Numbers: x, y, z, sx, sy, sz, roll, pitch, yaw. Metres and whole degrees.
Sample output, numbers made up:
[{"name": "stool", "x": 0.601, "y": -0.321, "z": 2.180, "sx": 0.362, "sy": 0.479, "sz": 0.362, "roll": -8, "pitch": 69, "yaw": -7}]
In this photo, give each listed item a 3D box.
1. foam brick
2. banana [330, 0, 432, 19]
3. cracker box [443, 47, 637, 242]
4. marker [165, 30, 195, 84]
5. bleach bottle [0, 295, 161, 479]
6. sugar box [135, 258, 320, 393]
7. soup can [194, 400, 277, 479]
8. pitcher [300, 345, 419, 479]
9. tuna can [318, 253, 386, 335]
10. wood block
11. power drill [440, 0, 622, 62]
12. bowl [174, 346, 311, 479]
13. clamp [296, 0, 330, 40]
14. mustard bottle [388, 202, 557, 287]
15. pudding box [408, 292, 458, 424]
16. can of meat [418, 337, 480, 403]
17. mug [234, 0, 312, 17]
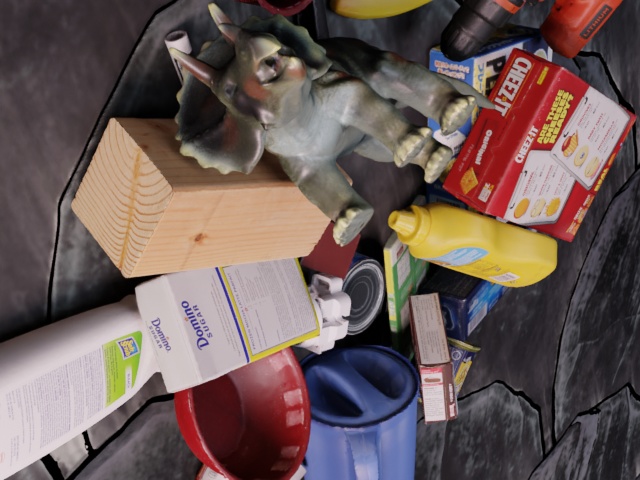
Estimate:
[{"name": "foam brick", "x": -0.007, "y": 0.001, "z": 1.035, "sx": 0.078, "sy": 0.053, "sz": 0.051, "roll": 20, "pitch": 89, "yaw": -52}, {"name": "banana", "x": 0.098, "y": -0.258, "z": 1.027, "sx": 0.197, "sy": 0.037, "sz": 0.069, "roll": -33, "pitch": 141, "yaw": -5}, {"name": "cracker box", "x": 0.241, "y": -0.097, "z": 1.151, "sx": 0.213, "sy": 0.072, "sz": 0.164, "roll": 13, "pitch": 106, "yaw": -52}, {"name": "marker", "x": -0.103, "y": -0.119, "z": 0.896, "sx": 0.020, "sy": 0.020, "sz": 0.121, "roll": -44, "pitch": 135, "yaw": -30}, {"name": "bleach bottle", "x": -0.193, "y": 0.111, "z": 0.853, "sx": 0.250, "sy": 0.068, "sz": 0.103, "roll": -23, "pitch": 126, "yaw": -47}, {"name": "sugar box", "x": -0.075, "y": 0.062, "z": 0.913, "sx": 0.175, "sy": 0.048, "sz": 0.093, "roll": -15, "pitch": 85, "yaw": -53}, {"name": "soup can", "x": -0.070, "y": 0.206, "z": 1.034, "sx": 0.068, "sy": 0.069, "sz": 0.102, "roll": 41, "pitch": 74, "yaw": -50}, {"name": "pitcher", "x": 0.042, "y": 0.246, "z": 1.132, "sx": 0.149, "sy": 0.145, "sz": 0.243, "roll": -36, "pitch": 134, "yaw": -40}, {"name": "tuna can", "x": 0.031, "y": 0.055, "z": 1.119, "sx": 0.085, "sy": 0.034, "sz": 0.086, "roll": -23, "pitch": 122, "yaw": -43}, {"name": "wood block", "x": -0.083, "y": -0.038, "z": 0.876, "sx": 0.205, "sy": 0.090, "sz": 0.091, "roll": -6, "pitch": 136, "yaw": -49}, {"name": "power drill", "x": 0.222, "y": -0.243, "z": 1.084, "sx": 0.187, "sy": 0.057, "sz": 0.185, "roll": 7, "pitch": 129, "yaw": -52}, {"name": "bowl", "x": -0.078, "y": 0.147, "z": 0.954, "sx": 0.161, "sy": 0.055, "sz": 0.162, "roll": 28, "pitch": 53, "yaw": -45}, {"name": "clamp", "x": -0.013, "y": -0.142, "z": 0.979, "sx": 0.164, "sy": 0.036, "sz": 0.209, "roll": -56, "pitch": 136, "yaw": -17}, {"name": "mustard bottle", "x": 0.151, "y": 0.002, "z": 1.118, "sx": 0.191, "sy": 0.096, "sz": 0.058, "roll": 16, "pitch": 72, "yaw": -32}, {"name": "pudding box", "x": 0.120, "y": 0.125, "z": 1.146, "sx": 0.113, "sy": 0.039, "sz": 0.090, "roll": -97, "pitch": 177, "yaw": -52}, {"name": "can of meat", "x": 0.144, "y": 0.154, "z": 1.263, "sx": 0.084, "sy": 0.057, "sz": 0.102, "roll": -68, "pitch": 163, "yaw": 0}, {"name": "mug", "x": -0.057, "y": -0.239, "z": 0.848, "sx": 0.093, "sy": 0.082, "sz": 0.117, "roll": -53, "pitch": 139, "yaw": -21}]
